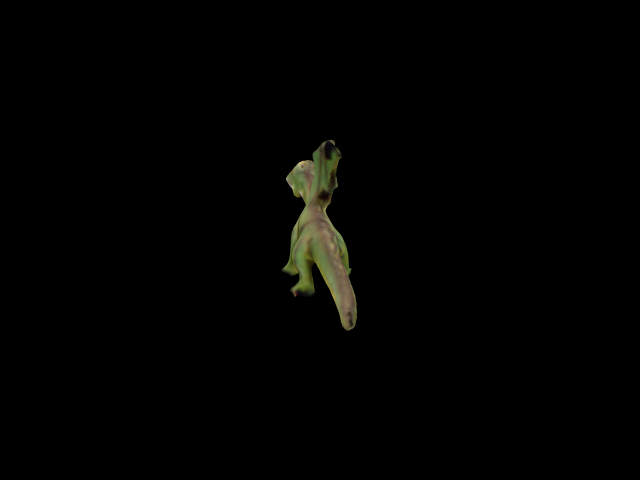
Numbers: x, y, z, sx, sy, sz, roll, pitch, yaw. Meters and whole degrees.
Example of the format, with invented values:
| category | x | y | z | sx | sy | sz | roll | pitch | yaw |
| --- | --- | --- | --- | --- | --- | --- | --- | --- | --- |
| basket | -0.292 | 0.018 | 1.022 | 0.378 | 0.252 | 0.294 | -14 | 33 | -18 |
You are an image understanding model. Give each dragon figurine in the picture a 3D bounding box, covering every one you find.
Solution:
| category | x | y | z | sx | sy | sz | roll | pitch | yaw |
| --- | --- | --- | --- | --- | --- | --- | --- | --- | --- |
| dragon figurine | 0.003 | -0.043 | 0.850 | 0.122 | 0.240 | 0.415 | -4 | 16 | -15 |
